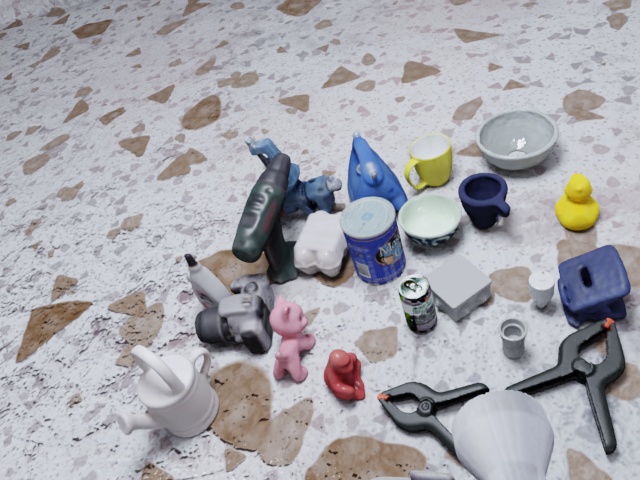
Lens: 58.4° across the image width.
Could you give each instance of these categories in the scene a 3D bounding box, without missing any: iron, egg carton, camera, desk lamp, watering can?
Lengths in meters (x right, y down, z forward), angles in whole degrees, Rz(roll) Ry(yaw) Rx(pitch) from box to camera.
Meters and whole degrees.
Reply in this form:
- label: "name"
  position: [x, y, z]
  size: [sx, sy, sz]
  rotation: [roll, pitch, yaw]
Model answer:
- label: "iron"
  position: [0.101, -0.158, 1.234]
  size: [0.118, 0.142, 0.258]
  rotation: [-19, 45, 2]
- label: "egg carton"
  position: [0.011, 0.004, 1.164]
  size: [0.107, 0.069, 0.150]
  rotation: [4, 50, 23]
- label: "camera"
  position: [-0.163, 0.136, 1.078]
  size: [0.136, 0.101, 0.143]
  rotation: [-10, 46, 11]
- label: "desk lamp"
  position: [0.238, 0.316, 0.685]
  size: [0.118, 0.214, 0.203]
  rotation: [-13, 45, 8]
- label: "watering can"
  position: [-0.251, 0.245, 0.939]
  size: [0.100, 0.194, 0.173]
  rotation: [3, 49, 22]

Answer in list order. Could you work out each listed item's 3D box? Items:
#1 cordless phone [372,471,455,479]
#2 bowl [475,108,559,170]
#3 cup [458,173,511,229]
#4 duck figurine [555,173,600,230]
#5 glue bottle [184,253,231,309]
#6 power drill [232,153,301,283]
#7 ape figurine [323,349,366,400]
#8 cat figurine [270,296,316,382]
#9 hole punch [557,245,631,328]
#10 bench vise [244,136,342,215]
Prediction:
- label: "cordless phone"
  position: [0.116, 0.326, 0.738]
  size: [0.147, 0.185, 0.094]
  rotation: [-4, 47, 16]
- label: "bowl"
  position: [0.415, -0.200, 1.211]
  size: [0.167, 0.075, 0.167]
  rotation: [-10, 46, 11]
- label: "cup"
  position: [0.323, -0.061, 1.097]
  size: [0.092, 0.095, 0.117]
  rotation: [-31, 46, -10]
- label: "duck figurine"
  position: [0.479, -0.077, 1.064]
  size: [0.077, 0.086, 0.104]
  rotation: [0, 48, 20]
- label: "glue bottle"
  position: [-0.220, 0.083, 1.096]
  size: [0.077, 0.173, 0.037]
  rotation: [12, 53, 29]
- label: "power drill"
  position: [-0.089, -0.026, 1.129]
  size: [0.075, 0.209, 0.230]
  rotation: [6, 50, 24]
- label: "ape figurine"
  position: [0.038, 0.214, 0.939]
  size: [0.075, 0.092, 0.078]
  rotation: [14, 54, 30]
- label: "cat figurine"
  position: [-0.057, 0.165, 1.001]
  size: [0.067, 0.118, 0.128]
  rotation: [-3, 47, 17]
- label: "hole punch"
  position: [0.441, 0.073, 0.931]
  size: [0.101, 0.091, 0.108]
  rotation: [-8, 46, 13]
- label: "bench vise"
  position: [-0.063, -0.142, 1.222]
  size: [0.207, 0.220, 0.121]
  rotation: [-13, 45, 8]
